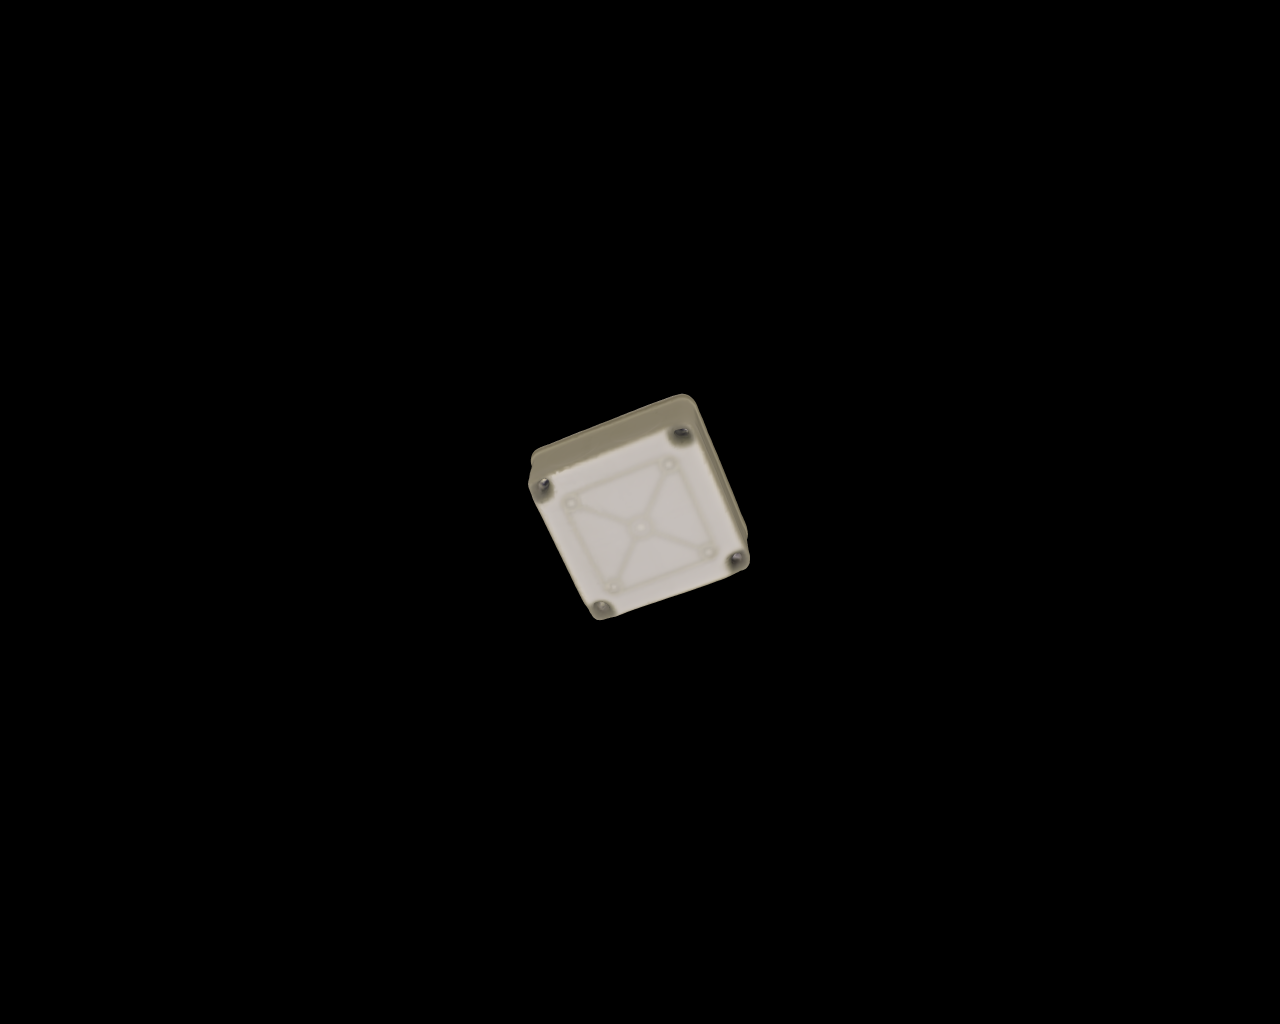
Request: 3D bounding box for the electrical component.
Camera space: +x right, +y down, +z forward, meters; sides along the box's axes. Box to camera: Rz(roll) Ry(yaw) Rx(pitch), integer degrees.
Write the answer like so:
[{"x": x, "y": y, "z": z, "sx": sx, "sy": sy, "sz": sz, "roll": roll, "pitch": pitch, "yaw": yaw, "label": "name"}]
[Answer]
[{"x": 0.001, "y": -0.003, "z": 0.650, "sx": 0.109, "sy": 0.108, "sz": 0.056, "roll": -20, "pitch": 24, "yaw": 9, "label": "electrical component"}]
